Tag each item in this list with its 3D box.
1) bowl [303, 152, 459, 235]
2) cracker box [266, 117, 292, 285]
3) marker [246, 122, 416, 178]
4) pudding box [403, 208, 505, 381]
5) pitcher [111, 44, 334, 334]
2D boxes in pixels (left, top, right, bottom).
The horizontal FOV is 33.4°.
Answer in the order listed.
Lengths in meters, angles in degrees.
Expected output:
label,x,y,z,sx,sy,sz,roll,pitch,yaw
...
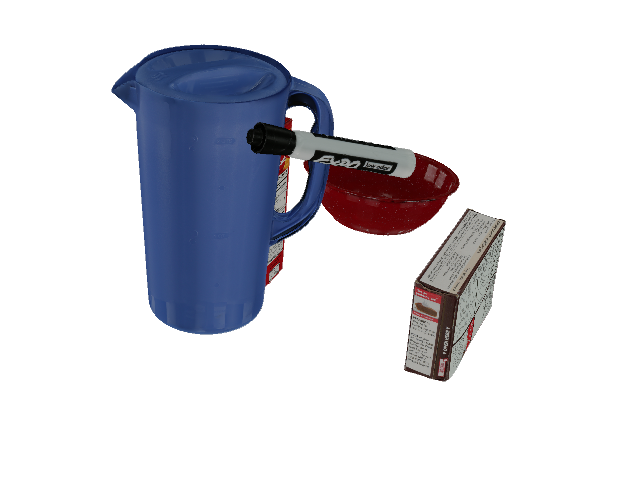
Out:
label,x,y,z,sx,sy,sz,roll,pitch,yaw
bowl,0.060,-0.048,1.106,0.162,0.055,0.162,6,23,-3
cracker box,-0.128,-0.060,1.347,0.164,0.214,0.072,13,29,15
marker,0.008,-0.055,0.659,0.120,0.020,0.020,7,-4,-35
pudding box,0.106,0.042,0.833,0.039,0.090,0.113,16,38,19
pitcher,-0.088,-0.041,0.947,0.149,0.243,0.144,26,37,33
